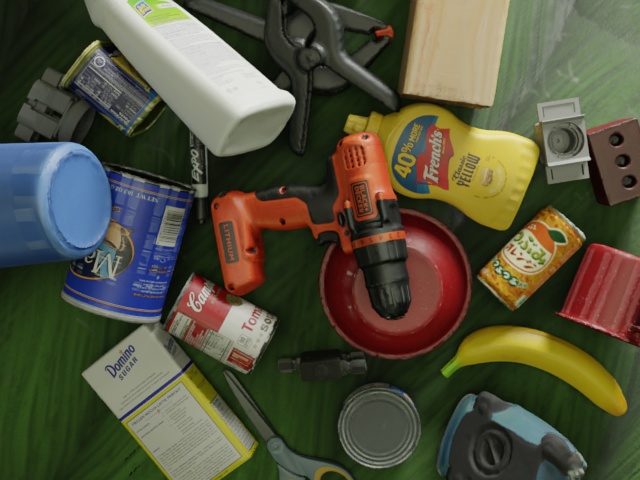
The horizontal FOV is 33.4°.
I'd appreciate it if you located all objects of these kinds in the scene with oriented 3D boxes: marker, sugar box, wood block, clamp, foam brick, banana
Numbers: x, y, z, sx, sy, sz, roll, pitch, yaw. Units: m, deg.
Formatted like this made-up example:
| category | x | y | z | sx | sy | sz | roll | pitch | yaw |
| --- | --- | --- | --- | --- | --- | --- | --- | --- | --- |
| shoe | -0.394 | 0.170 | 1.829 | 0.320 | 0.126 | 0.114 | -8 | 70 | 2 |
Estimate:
| category | x | y | z | sx | sy | sz | roll | pitch | yaw |
| --- | --- | --- | --- | --- | --- | --- | --- | --- | --- |
| marker | -0.125 | -0.077 | 1.103 | 0.020 | 0.020 | 0.121 | -2 | 95 | 2 |
| sugar box | -0.155 | 0.176 | 1.111 | 0.093 | 0.048 | 0.176 | -37 | 91 | 14 |
| wood block | 0.136 | -0.237 | 1.046 | 0.090 | 0.091 | 0.206 | 8 | 95 | 0 |
| clamp | -0.012 | -0.169 | 1.045 | 0.120 | 0.039 | 0.171 | -33 | 92 | 11 |
| foam brick | 0.299 | -0.079 | 1.075 | 0.053 | 0.051 | 0.078 | -19 | 94 | 3 |
| clamp | -0.028 | -0.176 | 1.083 | 0.210 | 0.036 | 0.164 | -6 | 96 | 6 |
| banana | 0.228 | 0.128 | 1.106 | 0.198 | 0.037 | 0.070 | 13 | 113 | 2 |

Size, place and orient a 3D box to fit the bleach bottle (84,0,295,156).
| category | x | y | z | sx | sy | sz | roll | pitch | yaw |
| --- | --- | --- | --- | --- | --- | --- | --- | --- | --- |
| bleach bottle | -0.143 | -0.189 | 1.042 | 0.251 | 0.102 | 0.068 | 46 | 125 | 17 |

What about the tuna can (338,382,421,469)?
| category | x | y | z | sx | sy | sz | roll | pitch | yaw |
| --- | --- | --- | --- | --- | --- | --- | --- | --- | --- |
| tuna can | 0.061 | 0.193 | 1.115 | 0.086 | 0.034 | 0.086 | 0 | 95 | 2 |

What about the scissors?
| category | x | y | z | sx | sy | sz | roll | pitch | yaw |
| --- | --- | --- | --- | --- | --- | --- | --- | --- | --- |
| scissors | -0.026 | 0.217 | 1.129 | 0.096 | 0.016 | 0.202 | -18 | 94 | 2 |

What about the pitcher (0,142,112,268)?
| category | x | y | z | sx | sy | sz | roll | pitch | yaw |
| --- | --- | --- | --- | --- | --- | --- | --- | --- | --- |
| pitcher | -0.328 | -0.024 | 1.010 | 0.243 | 0.144 | 0.149 | -2 | 82 | 25 |

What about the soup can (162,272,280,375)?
| category | x | y | z | sx | sy | sz | roll | pitch | yaw |
| --- | --- | --- | --- | --- | --- | --- | --- | --- | --- |
| soup can | -0.101 | 0.086 | 1.093 | 0.102 | 0.068 | 0.068 | 29 | 95 | -2 |

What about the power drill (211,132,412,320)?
| category | x | y | z | sx | sy | sz | roll | pitch | yaw |
| --- | --- | --- | --- | --- | --- | --- | --- | --- | --- |
| power drill | -0.007 | 0.001 | 1.055 | 0.188 | 0.057 | 0.184 | -13 | 83 | 20 |

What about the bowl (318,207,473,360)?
| category | x | y | z | sx | sy | sz | roll | pitch | yaw |
| --- | --- | --- | --- | --- | --- | --- | --- | --- | --- |
| bowl | 0.078 | 0.048 | 1.091 | 0.162 | 0.055 | 0.162 | 0 | 95 | 2 |

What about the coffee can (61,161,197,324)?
| category | x | y | z | sx | sy | sz | roll | pitch | yaw |
| --- | --- | --- | --- | --- | --- | --- | --- | --- | --- |
| coffee can | -0.192 | 0.002 | 1.071 | 0.103 | 0.103 | 0.140 | 16 | 95 | 0 |

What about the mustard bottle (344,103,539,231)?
| category | x | y | z | sx | sy | sz | roll | pitch | yaw |
| --- | --- | --- | --- | --- | --- | --- | --- | --- | --- |
| mustard bottle | 0.116 | -0.085 | 1.076 | 0.191 | 0.058 | 0.096 | 21 | 103 | 0 |

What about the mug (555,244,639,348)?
| category | x | y | z | sx | sy | sz | roll | pitch | yaw |
| --- | --- | --- | --- | --- | --- | --- | --- | --- | --- |
| mug | 0.300 | 0.056 | 1.059 | 0.093 | 0.117 | 0.081 | 21 | 91 | -30 |

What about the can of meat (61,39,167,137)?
| category | x | y | z | sx | sy | sz | roll | pitch | yaw |
| --- | --- | --- | --- | --- | --- | --- | --- | --- | --- |
| can of meat | -0.197 | -0.150 | 1.058 | 0.084 | 0.102 | 0.057 | 40 | 101 | -5 |
